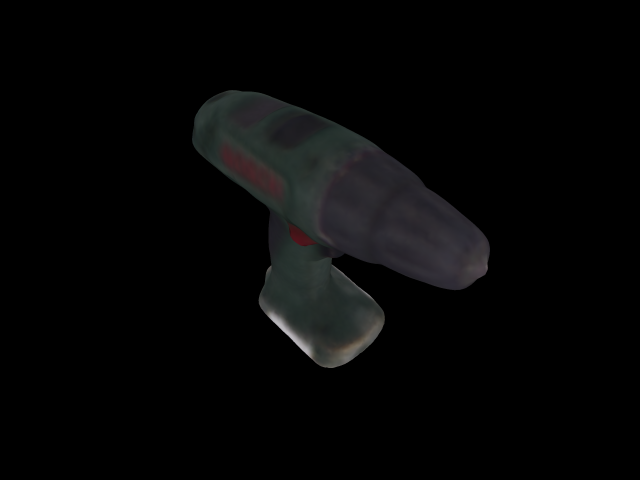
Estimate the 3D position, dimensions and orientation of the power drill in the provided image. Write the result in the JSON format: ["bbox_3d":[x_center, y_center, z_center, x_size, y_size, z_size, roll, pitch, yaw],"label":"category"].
[{"bbox_3d":[0.004,0.001,0.400,0.076,0.208,0.229,-39,62,-24],"label":"power drill"}]
